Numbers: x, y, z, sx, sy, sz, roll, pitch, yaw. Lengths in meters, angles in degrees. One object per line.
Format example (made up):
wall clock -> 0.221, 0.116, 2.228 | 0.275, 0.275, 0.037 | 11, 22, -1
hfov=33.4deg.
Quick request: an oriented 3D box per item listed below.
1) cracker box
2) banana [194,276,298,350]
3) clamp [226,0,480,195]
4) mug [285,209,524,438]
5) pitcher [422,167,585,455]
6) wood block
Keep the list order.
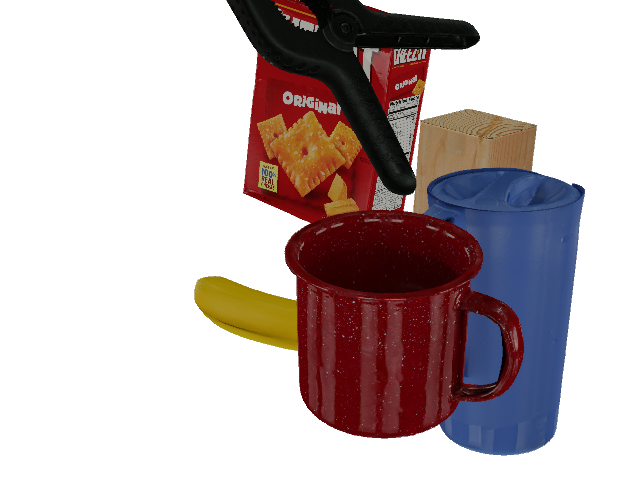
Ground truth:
cracker box -> 0.011, -0.122, 1.047 | 0.164, 0.214, 0.071 | 25, 31, 33
banana -> -0.038, 0.054, 0.830 | 0.198, 0.037, 0.069 | 16, 27, 42
clamp -> 0.012, -0.136, 0.775 | 0.209, 0.164, 0.036 | 26, -29, -16
mug -> 0.041, 0.043, 0.510 | 0.117, 0.081, 0.093 | 12, 28, 24
pitcher -> 0.152, 0.065, 0.945 | 0.149, 0.243, 0.145 | 2, 19, 9
wood block -> 0.158, -0.024, 1.126 | 0.090, 0.206, 0.090 | 20, 27, 38
